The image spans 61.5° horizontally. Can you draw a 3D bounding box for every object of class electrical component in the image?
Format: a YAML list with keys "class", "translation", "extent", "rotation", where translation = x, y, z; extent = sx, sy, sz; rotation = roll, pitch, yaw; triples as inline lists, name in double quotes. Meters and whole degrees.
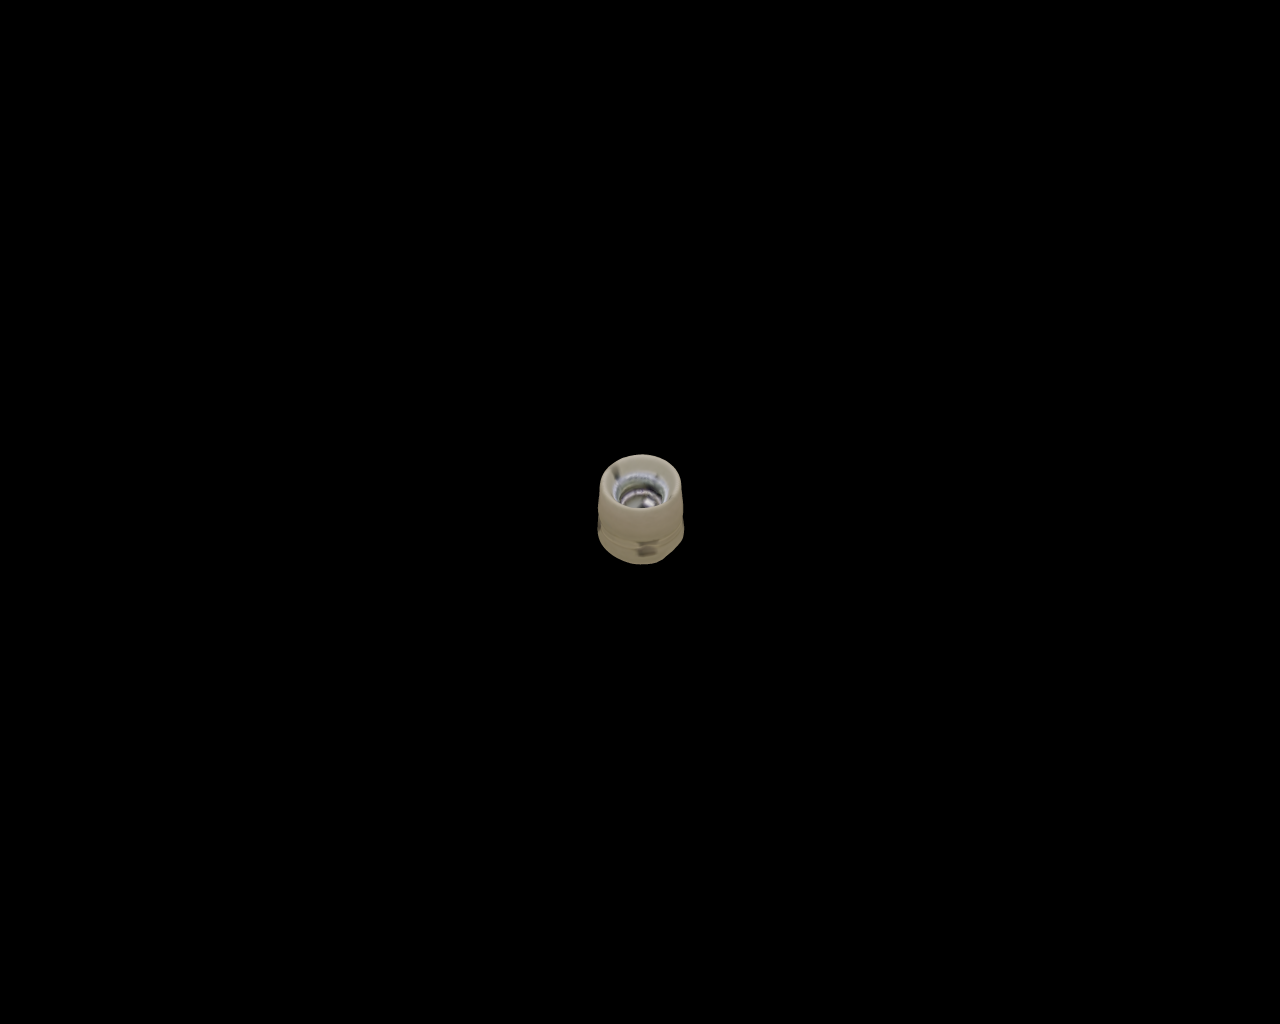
- class: "electrical component"
  translation: [0.001, -0.003, 0.650]
  extent: [0.055, 0.055, 0.047]
  rotation: [0, -42, 0]
